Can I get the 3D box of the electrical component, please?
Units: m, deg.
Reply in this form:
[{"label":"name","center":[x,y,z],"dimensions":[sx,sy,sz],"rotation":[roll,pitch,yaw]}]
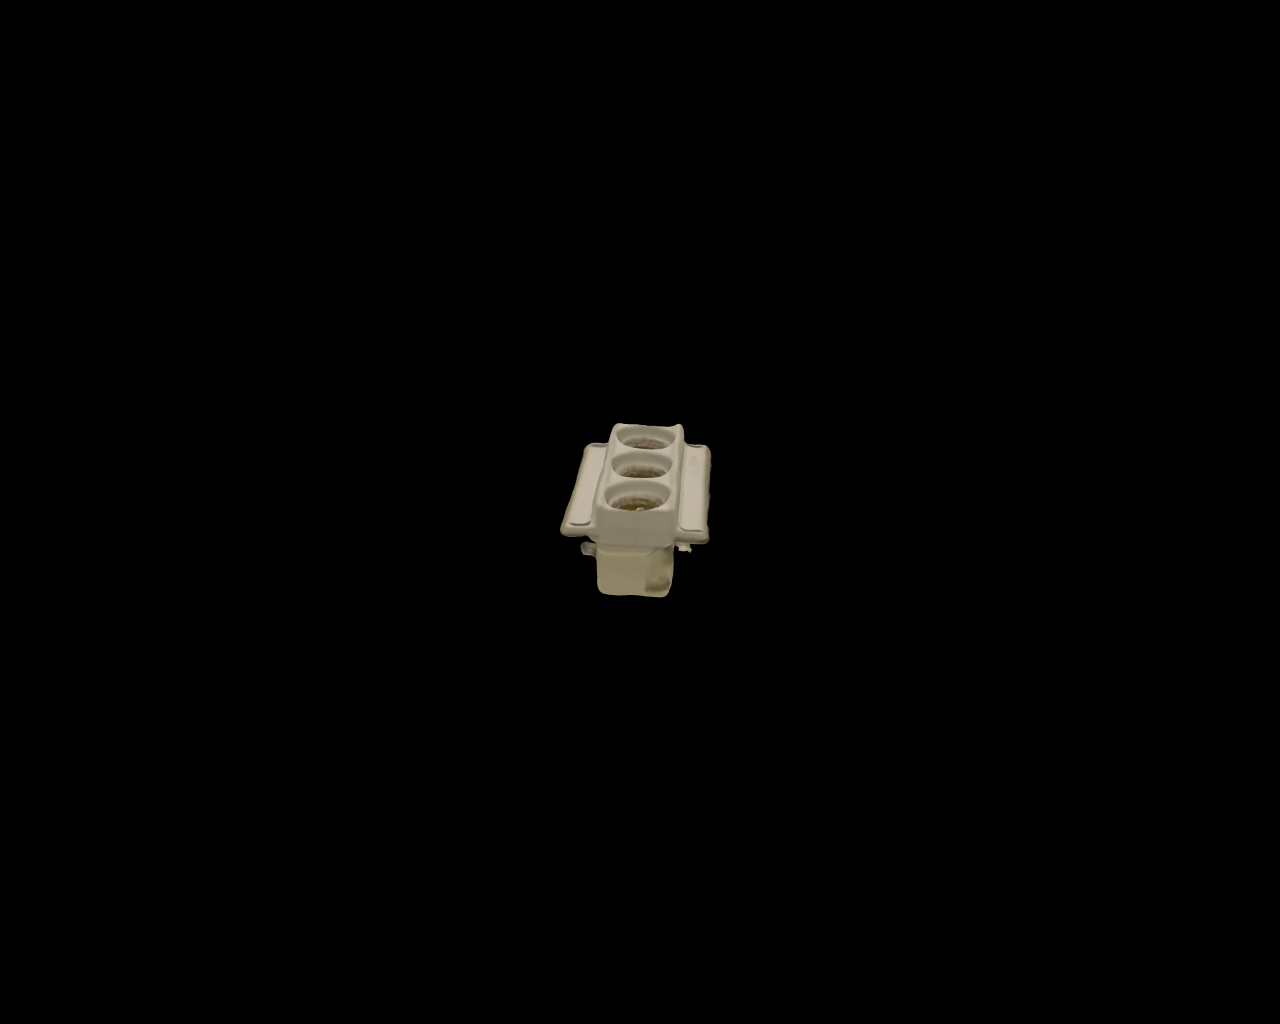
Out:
[{"label":"electrical component","center":[0.001,-0.003,0.650],"dimensions":[0.079,0.063,0.121],"rotation":[2,27,3]}]
